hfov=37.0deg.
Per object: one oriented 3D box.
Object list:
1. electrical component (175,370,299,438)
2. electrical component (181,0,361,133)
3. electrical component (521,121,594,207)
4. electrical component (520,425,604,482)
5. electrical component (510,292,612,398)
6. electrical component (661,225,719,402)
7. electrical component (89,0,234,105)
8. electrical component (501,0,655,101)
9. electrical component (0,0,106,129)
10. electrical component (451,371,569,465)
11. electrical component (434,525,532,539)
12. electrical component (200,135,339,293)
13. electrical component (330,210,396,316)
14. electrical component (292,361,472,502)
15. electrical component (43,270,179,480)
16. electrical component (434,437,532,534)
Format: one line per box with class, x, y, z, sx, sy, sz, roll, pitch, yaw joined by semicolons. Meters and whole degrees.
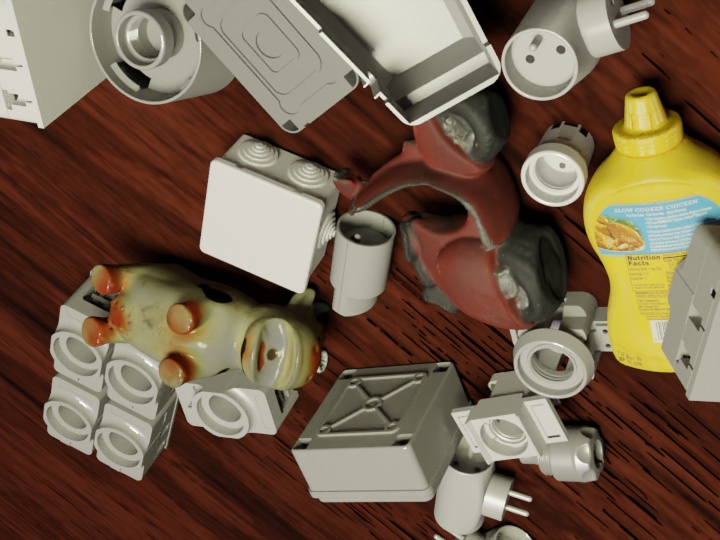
electrical component;-0.109;0.108;0.932;0.089;0.055;0.050;2;125;24
electrical component;-0.047;-0.157;0.695;0.113;0.057;0.078;47;131;-13
electrical component;0.127;-0.069;0.684;0.040;0.046;0.040;14;130;17
electrical component;0.155;0.142;0.836;0.062;0.043;0.043;-4;123;30
electrical component;0.142;0.054;0.765;0.078;0.057;0.058;-1;124;27
electrical component;0.267;0.027;0.639;0.150;0.061;0.089;4;118;-7
electrical component;-0.135;-0.163;0.747;0.099;0.064;0.099;10;115;22
electrical component;0.128;-0.137;0.610;0.079;0.077;0.043;-12;119;33
electrical component;-0.225;-0.205;0.715;0.060;0.105;0.186;11;129;19
electrical component;0.117;0.109;0.816;0.081;0.063;0.042;-14;116;34
electrical component;0.103;0.250;0.945;0.079;0.044;0.077;34;133;-1
electrical component;-0.065;-0.043;0.799;0.100;0.048;0.099;23;132;9
electrical component;0.000;0.000;0.803;0.043;0.043;0.081;19;131;12
electrical component;0.019;0.127;0.848;0.109;0.108;0.056;-8;118;31
electrical component;-0.223;0.103;0.983;0.105;0.060;0.186;26;132;6
electrical component;0.104;0.184;0.893;0.079;0.044;0.077;16;130;15
